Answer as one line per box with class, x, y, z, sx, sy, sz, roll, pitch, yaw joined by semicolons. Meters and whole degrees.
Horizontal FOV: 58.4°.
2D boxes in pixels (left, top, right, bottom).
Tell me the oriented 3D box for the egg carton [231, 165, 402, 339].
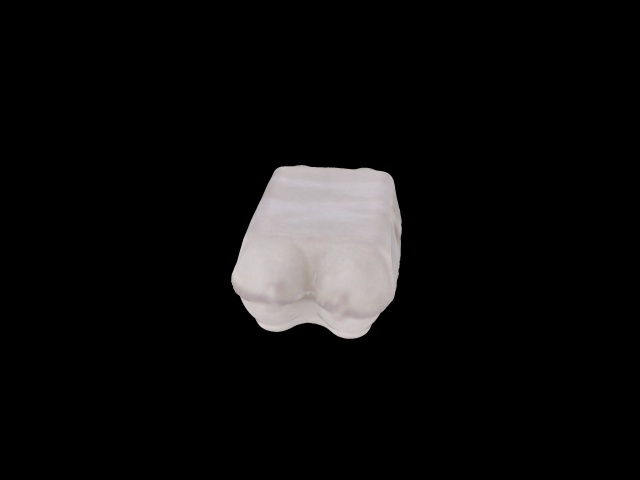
egg carton;0.004;0.001;0.400;0.107;0.069;0.150;4;33;6
